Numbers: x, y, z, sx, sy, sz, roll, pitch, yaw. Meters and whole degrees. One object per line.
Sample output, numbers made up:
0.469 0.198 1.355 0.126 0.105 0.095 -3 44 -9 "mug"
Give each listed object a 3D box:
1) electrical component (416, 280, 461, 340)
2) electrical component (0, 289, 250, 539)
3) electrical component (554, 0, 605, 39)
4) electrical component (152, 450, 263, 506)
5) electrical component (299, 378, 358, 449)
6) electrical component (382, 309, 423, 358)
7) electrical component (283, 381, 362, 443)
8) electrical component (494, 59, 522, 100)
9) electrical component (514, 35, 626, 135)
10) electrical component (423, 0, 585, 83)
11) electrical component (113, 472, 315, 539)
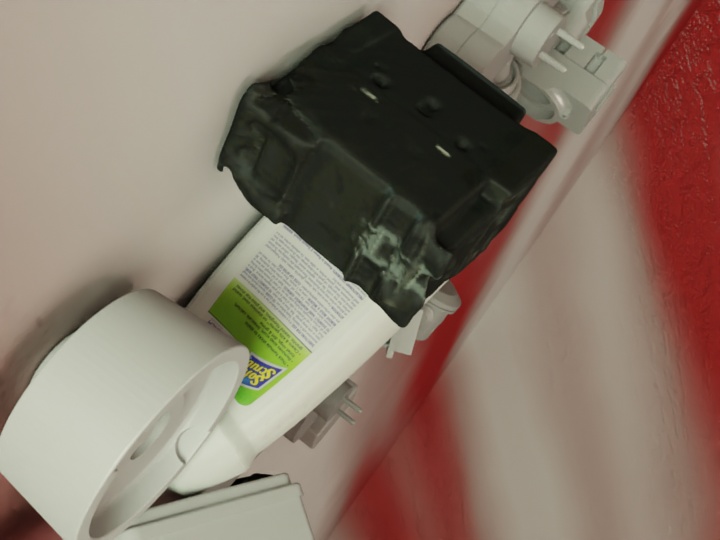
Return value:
0.049 0.022 0.988 0.051 0.080 0.080 -51 171 18 "electrical component"
-0.104 0.057 0.455 0.108 0.060 0.108 -51 170 -13 "electrical component"
0.151 -0.202 0.759 0.078 0.058 0.057 -40 166 -53 "electrical component"
-0.087 0.086 0.644 0.109 0.056 0.108 -45 167 -41 "electrical component"
-0.038 0.117 0.999 0.065 0.047 0.076 -48 169 -29 "electrical component"
0.018 0.038 0.912 0.081 0.064 0.042 -79 -175 -73 "electrical component"
-0.031 0.103 0.906 0.052 0.074 0.138 -45 167 -42 "electrical component"
0.094 -0.135 0.764 0.043 0.043 0.062 -49 168 -23 "electrical component"
0.142 -0.148 0.805 0.055 0.089 0.050 -51 170 -12 "electrical component"
0.102 -0.150 0.663 0.138 0.074 0.052 -52 170 -9 "electrical component"
-0.094 0.153 0.550 0.109 0.056 0.109 -5 160 -45 "electrical component"
